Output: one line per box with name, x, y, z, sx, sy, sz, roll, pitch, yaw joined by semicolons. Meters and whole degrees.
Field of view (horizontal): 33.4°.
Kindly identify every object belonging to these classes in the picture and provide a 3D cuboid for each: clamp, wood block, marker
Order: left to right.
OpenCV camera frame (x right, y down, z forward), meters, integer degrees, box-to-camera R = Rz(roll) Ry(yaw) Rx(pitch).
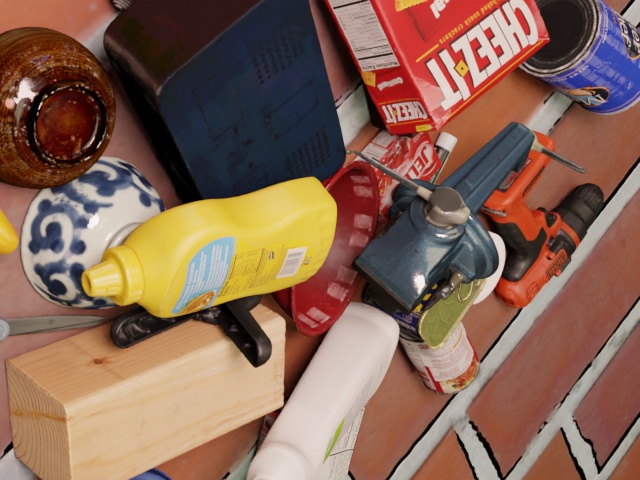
wood block;-0.134;0.116;0.856;0.205;0.091;0.090;-19;122;-39
clamp;-0.079;0.051;0.847;0.171;0.120;0.039;-57;161;-62
marker;0.103;-0.052;1.075;0.020;0.020;0.121;29;87;-49

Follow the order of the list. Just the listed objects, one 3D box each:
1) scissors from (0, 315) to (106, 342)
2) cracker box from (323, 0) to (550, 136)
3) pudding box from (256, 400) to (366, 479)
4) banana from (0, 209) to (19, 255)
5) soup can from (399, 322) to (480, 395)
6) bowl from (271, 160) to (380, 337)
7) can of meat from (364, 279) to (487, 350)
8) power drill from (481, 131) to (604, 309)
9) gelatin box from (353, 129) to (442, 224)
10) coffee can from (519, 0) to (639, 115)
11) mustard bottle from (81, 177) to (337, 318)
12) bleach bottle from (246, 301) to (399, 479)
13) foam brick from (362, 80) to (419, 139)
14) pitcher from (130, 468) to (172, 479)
scissors;-0.251;0.081;0.775;0.201;0.016;0.096;21;94;-48
cracker box;0.087;-0.220;0.894;0.164;0.072;0.213;-39;112;-27
pudding box;-0.011;0.203;1.065;0.113;0.039;0.090;0;107;-48
banana;-0.248;-0.066;0.675;0.037;0.069;0.198;-84;171;-52
soup can;0.125;0.110;1.139;0.068;0.069;0.102;-48;135;-19
bowl;-0.006;0.001;0.940;0.161;0.055;0.162;-47;146;-46
can of meat;0.104;0.048;1.075;0.102;0.084;0.057;-53;137;-14
power drill;0.248;-0.036;1.203;0.184;0.057;0.187;-50;137;-16
gelatin box;0.073;-0.070;1.027;0.089;0.030;0.073;-48;136;-18
coffee can;0.278;-0.199;1.122;0.140;0.103;0.103;17;96;-48
mustard bottle;-0.082;0.011;0.774;0.191;0.058;0.096;-14;146;-36
bleach bottle;-0.003;0.155;0.947;0.250;0.068;0.103;-49;159;-58
foam brick;0.076;-0.143;0.978;0.051;0.053;0.078;-38;131;-27
pitcher;-0.117;0.305;0.930;0.145;0.149;0.242;-53;141;-21
